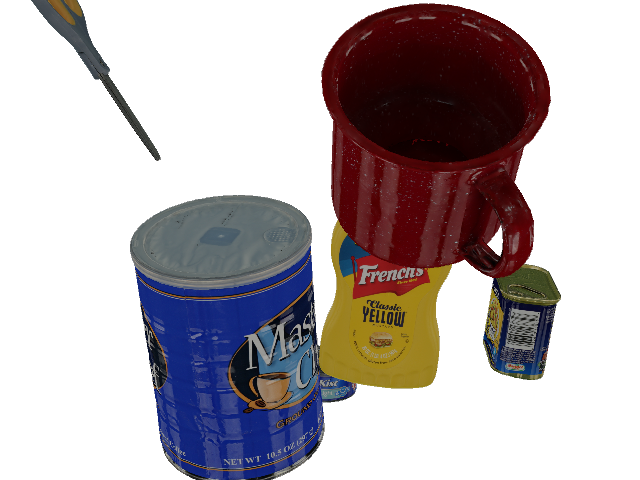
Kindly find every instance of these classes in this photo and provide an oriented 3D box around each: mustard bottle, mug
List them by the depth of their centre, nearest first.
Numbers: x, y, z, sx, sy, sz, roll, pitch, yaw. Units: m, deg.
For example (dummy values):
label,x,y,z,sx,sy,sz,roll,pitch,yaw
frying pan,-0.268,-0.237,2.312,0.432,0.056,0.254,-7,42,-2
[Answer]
label,x,y,z,sx,sy,sz,roll,pitch,yaw
mug,0.052,-0.033,0.459,0.093,0.117,0.081,-27,-30,-18
mustard bottle,0.055,0.019,0.840,0.096,0.192,0.058,8,19,5

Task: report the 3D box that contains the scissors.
label,x,y,z,sx,sy,sz,roll,pitch,yaw
scissors,-0.200,-0.166,0.941,0.016,0.201,0.096,-30,27,11

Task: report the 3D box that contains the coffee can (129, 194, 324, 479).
label,x,y,z,sx,sy,sz,roll,pitch,yaw
coffee can,-0.052,0.057,0.633,0.103,0.140,0.103,-3,28,1

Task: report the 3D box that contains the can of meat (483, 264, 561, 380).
label,x,y,z,sx,sy,sz,roll,pitch,yaw
can of meat,0.193,0.077,1.039,0.057,0.084,0.102,7,17,0

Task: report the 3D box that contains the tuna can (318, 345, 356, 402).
label,x,y,z,sx,sy,sz,roll,pitch,yaw
tuna can,-0.003,0.142,1.139,0.086,0.034,0.086,4,14,-1
